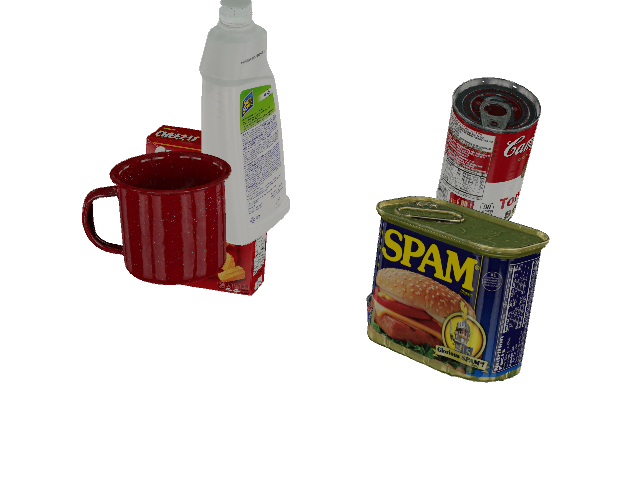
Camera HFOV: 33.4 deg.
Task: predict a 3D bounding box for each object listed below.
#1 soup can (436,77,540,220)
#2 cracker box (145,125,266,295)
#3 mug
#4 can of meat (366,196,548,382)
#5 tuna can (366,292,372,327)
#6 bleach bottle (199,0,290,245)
[{"bbox_3d":[0.130,-0.068,0.845,0.068,0.102,0.068,3,43,-3],"label":"soup can"},{"bbox_3d":[-0.159,-0.040,1.483,0.164,0.214,0.072,9,23,11],"label":"cracker box"},{"bbox_3d":[-0.127,-0.016,0.835,0.117,0.081,0.093,-3,24,-8],"label":"mug"},{"bbox_3d":[0.077,0.028,0.629,0.102,0.084,0.057,21,23,41],"label":"can of meat"},{"bbox_3d":[0.087,0.070,1.017,0.086,0.034,0.086,-2,14,0],"label":"tuna can"},{"bbox_3d":[-0.076,-0.123,1.063,0.068,0.251,0.102,20,39,24],"label":"bleach bottle"}]
